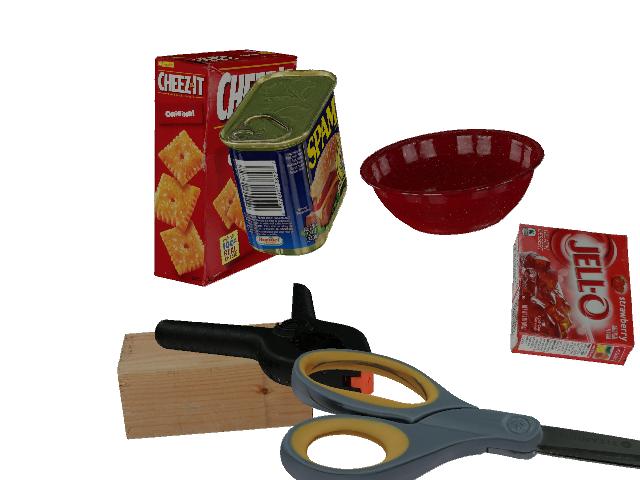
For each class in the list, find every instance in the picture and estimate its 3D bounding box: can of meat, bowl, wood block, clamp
[{"bbox_3d":[-0.019,-0.051,0.690,0.057,0.084,0.102,1,34,17],"label":"can of meat"},{"bbox_3d":[0.118,-0.048,0.948,0.162,0.055,0.162,-8,23,3],"label":"bowl"},{"bbox_3d":[-0.115,0.155,1.192,0.206,0.091,0.090,-4,23,-2],"label":"wood block"},{"bbox_3d":[-0.019,0.084,0.923,0.164,0.036,0.210,-19,24,-41],"label":"clamp"}]

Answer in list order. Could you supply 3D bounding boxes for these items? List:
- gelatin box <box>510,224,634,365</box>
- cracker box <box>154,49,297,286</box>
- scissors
[{"bbox_3d":[0.163,0.034,0.696,0.073,0.089,0.030,7,-36,4],"label":"gelatin box"},{"bbox_3d":[-0.092,-0.078,1.066,0.072,0.214,0.163,11,17,27],"label":"cracker box"},{"bbox_3d":[0.071,0.092,0.455,0.202,0.016,0.096,16,34,23],"label":"scissors"}]
